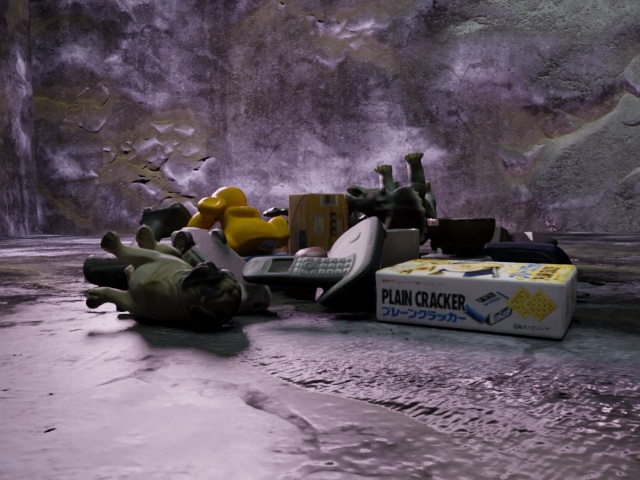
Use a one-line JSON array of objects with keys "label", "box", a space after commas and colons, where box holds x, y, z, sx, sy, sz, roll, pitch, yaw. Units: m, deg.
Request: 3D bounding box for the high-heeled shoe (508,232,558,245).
[{"label": "high-heeled shoe", "box": [0.402, 0.011, 1.232, 0.145, 0.086, 0.249, 19, -23, -22]}]

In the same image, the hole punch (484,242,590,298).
[{"label": "hole punch", "box": [0.312, 0.048, 0.800, 0.142, 0.092, 0.115, -2, -2, 41]}]

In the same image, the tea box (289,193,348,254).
[{"label": "tea box", "box": [-0.002, -0.003, 1.003, 0.098, 0.169, 0.068, -2, 4, -37]}]

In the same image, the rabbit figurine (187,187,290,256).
[{"label": "rabbit figurine", "box": [-0.164, -0.029, 0.997, 0.162, 0.173, 0.122, 1, -41, -35]}]

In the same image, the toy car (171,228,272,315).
[{"label": "toy car", "box": [-0.147, 0.038, 0.783, 0.073, 0.056, 0.202, -3, 31, -45]}]

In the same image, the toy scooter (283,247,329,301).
[{"label": "toy scooter", "box": [-0.015, 0.056, 0.851, 0.135, 0.075, 0.184, -4, 9, -27]}]

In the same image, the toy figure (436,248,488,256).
[{"label": "toy figure", "box": [0.280, 0.038, 1.023, 0.089, 0.082, 0.180, 18, -7, -9]}]

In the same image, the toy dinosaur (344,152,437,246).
[{"label": "toy dinosaur", "box": [0.185, -0.051, 1.111, 0.131, 0.192, 0.404, -8, -16, 23]}]

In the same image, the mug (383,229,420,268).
[{"label": "mug", "box": [0.103, 0.037, 0.837, 0.110, 0.107, 0.081, -4, 0, 28]}]

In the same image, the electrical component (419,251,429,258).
[{"label": "electrical component", "box": [0.151, 0.048, 1.057, 0.134, 0.058, 0.115, -3, 6, -24]}]

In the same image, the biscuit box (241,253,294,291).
[{"label": "biscuit box", "box": [-0.128, 0.058, 0.908, 0.202, 0.059, 0.063, -3, 4, -38]}]

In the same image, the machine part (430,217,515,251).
[{"label": "machine part", "box": [0.330, 0.009, 1.156, 0.179, 0.056, 0.179, 15, -18, 5]}]

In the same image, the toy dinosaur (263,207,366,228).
[{"label": "toy dinosaur", "box": [0.087, -0.007, 1.253, 0.471, 0.105, 0.199, 15, -11, -29]}]

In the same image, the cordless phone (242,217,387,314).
[{"label": "cordless phone", "box": [-0.004, 0.029, 0.744, 0.184, 0.088, 0.147, 3, 34, 10]}]

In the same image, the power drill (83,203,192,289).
[{"label": "power drill", "box": [-0.307, 0.017, 1.005, 0.232, 0.085, 0.207, -8, 39, 17]}]

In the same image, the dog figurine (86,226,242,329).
[{"label": "dog figurine", "box": [-0.176, 0.063, 0.707, 0.191, 0.121, 0.172, 14, 10, 13]}]

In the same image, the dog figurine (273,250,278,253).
[{"label": "dog figurine", "box": [-0.164, 0.028, 1.097, 0.192, 0.108, 0.219, 3, 9, 17]}]
